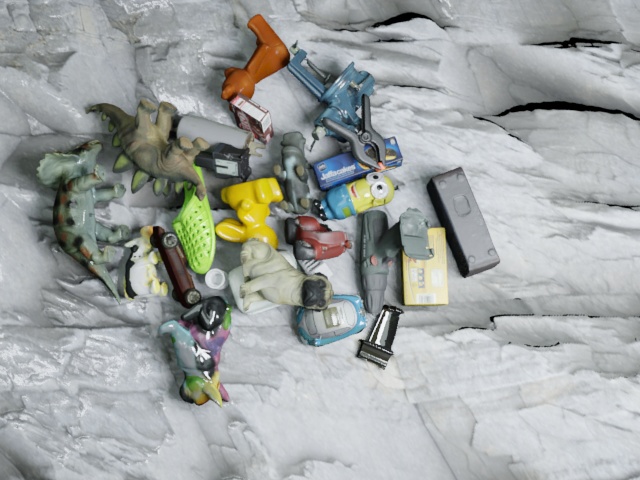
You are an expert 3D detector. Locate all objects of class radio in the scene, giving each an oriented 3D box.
[{"bbox_3d":[0.307,-0.038,1.163,0.073,0.131,0.229,-22,80,3],"label":"radio"}]

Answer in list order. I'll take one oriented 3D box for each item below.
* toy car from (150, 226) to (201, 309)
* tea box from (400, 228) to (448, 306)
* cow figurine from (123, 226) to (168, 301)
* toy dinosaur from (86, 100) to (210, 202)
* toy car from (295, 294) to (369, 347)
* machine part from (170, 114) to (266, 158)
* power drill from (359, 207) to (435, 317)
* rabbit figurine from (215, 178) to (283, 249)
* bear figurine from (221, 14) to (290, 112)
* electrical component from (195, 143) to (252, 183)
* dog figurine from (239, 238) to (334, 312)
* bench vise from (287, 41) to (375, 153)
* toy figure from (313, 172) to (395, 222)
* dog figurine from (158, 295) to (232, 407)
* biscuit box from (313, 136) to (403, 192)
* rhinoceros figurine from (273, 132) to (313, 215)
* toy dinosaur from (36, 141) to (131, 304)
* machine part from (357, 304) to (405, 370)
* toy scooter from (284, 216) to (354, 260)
[{"bbox_3d":[-0.320,0.059,1.200,0.053,0.089,0.202,-25,104,-30],"label":"toy car"},{"bbox_3d":[0.228,0.060,1.187,0.098,0.068,0.169,0,80,5],"label":"tea box"},{"bbox_3d":[-0.414,0.053,1.247,0.098,0.068,0.167,-11,80,9],"label":"cow figurine"},{"bbox_3d":[-0.398,-0.219,1.225,0.472,0.105,0.198,45,113,27],"label":"toy dinosaur"},{"bbox_3d":[0.023,0.174,1.172,0.162,0.103,0.109,-12,82,5],"label":"toy car"},{"bbox_3d":[-0.247,-0.239,1.270,0.243,0.079,0.079,17,83,6],"label":"machine part"},{"bbox_3d":[0.154,0.034,1.140,0.086,0.207,0.232,4,71,-20],"label":"power drill"},{"bbox_3d":[-0.156,-0.046,1.218,0.162,0.122,0.173,-16,99,5],"label":"rabbit figurine"},{"bbox_3d":[-0.170,-0.408,1.272,0.196,0.120,0.132,-38,77,4],"label":"bear figurine"},{"bbox_3d":[-0.219,-0.178,1.225,0.119,0.074,0.048,9,40,14],"label":"electrical component"},{"bbox_3d":[-0.070,0.068,1.134,0.191,0.121,0.172,-2,73,-3],"label":"dog figurine"},{"bbox_3d":[0.009,-0.342,1.231,0.240,0.129,0.223,42,79,-9],"label":"bench vise"},{"bbox_3d":[0.079,-0.096,1.220,0.180,0.089,0.082,-22,91,10],"label":"toy figure"},{"bbox_3d":[-0.243,0.254,1.183,0.191,0.108,0.219,-31,84,-3],"label":"dog figurine"},{"bbox_3d":[0.087,-0.173,1.239,0.203,0.059,0.063,-19,80,2],"label":"biscuit box"},{"bbox_3d":[-0.052,-0.151,1.224,0.073,0.112,0.190,-6,94,21],"label":"rhinoceros figurine"},{"bbox_3d":[-0.558,-0.049,1.254,0.192,0.131,0.404,-3,85,17],"label":"toy dinosaur"},{"bbox_3d":[0.138,0.209,1.189,0.084,0.039,0.139,24,86,13],"label":"machine part"},{"bbox_3d":[-0.002,-0.004,1.182,0.135,0.184,0.075,-3,113,-13],"label":"toy scooter"}]
